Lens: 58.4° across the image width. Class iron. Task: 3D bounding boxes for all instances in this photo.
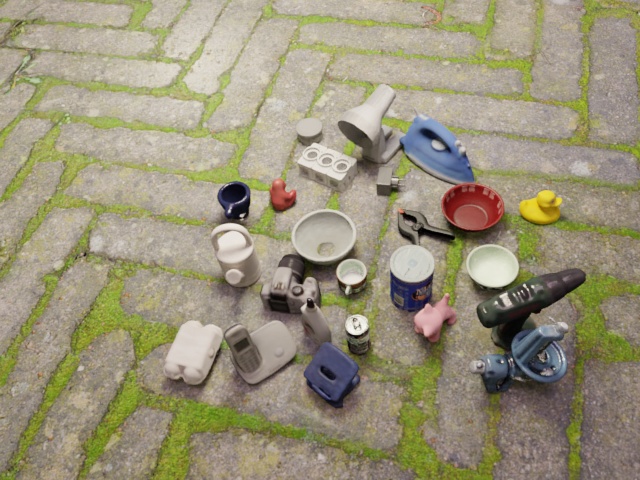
[{"bbox_3d":[0.342,-0.263,1.598,0.119,0.142,0.257,-36,58,-18],"label":"iron"}]

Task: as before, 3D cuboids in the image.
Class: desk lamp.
[{"bbox_3d":[0.152,-0.320,1.617,0.117,0.214,0.203,30,63,25],"label":"desk lamp"}]

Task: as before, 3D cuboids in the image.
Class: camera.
[{"bbox_3d":[-0.065,0.101,1.407,0.143,0.101,0.137,6,55,11],"label":"camera"}]

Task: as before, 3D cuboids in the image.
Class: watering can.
[{"bbox_3d":[-0.207,0.032,1.416,0.101,0.194,0.172,-25,55,-11],"label":"watering can"}]

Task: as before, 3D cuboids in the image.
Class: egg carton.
[{"bbox_3d":[-0.293,0.262,1.337,0.107,0.069,0.150,9,56,13],"label":"egg carton"}]

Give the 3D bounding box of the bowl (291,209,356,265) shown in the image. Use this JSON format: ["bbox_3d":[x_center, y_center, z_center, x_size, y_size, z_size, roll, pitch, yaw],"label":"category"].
[{"bbox_3d":[0.014,0.005,1.484,0.167,0.075,0.167,-3,54,5],"label":"bowl"}]

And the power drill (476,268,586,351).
[{"bbox_3d":[0.447,0.153,1.243,0.229,0.209,0.075,-18,54,-6],"label":"power drill"}]

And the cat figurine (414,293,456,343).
[{"bbox_3d":[0.259,0.175,1.305,0.067,0.118,0.128,33,64,26],"label":"cat figurine"}]

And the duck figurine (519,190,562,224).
[{"bbox_3d":[0.574,-0.094,1.482,0.104,0.086,0.077,8,56,12],"label":"duck figurine"}]

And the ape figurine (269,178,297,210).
[{"bbox_3d":[-0.109,-0.134,1.589,0.077,0.092,0.076,26,61,23],"label":"ape figurine"}]

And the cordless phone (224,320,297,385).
[{"bbox_3d":[-0.136,0.227,1.272,0.148,0.185,0.094,-34,57,-17],"label":"cordless phone"}]

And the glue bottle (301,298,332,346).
[{"bbox_3d":[-0.015,0.177,1.302,0.037,0.173,0.078,-41,60,-21],"label":"glue bottle"}]

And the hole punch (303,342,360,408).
[{"bbox_3d":[0.026,0.297,1.260,0.108,0.091,0.101,34,64,27],"label":"hole punch"}]

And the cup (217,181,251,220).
[{"bbox_3d":[-0.230,-0.089,1.569,0.091,0.095,0.118,3,55,9],"label":"cup"}]

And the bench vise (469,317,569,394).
[{"bbox_3d":[0.421,0.245,1.171,0.207,0.220,0.121,-24,55,-11],"label":"bench vise"}]
